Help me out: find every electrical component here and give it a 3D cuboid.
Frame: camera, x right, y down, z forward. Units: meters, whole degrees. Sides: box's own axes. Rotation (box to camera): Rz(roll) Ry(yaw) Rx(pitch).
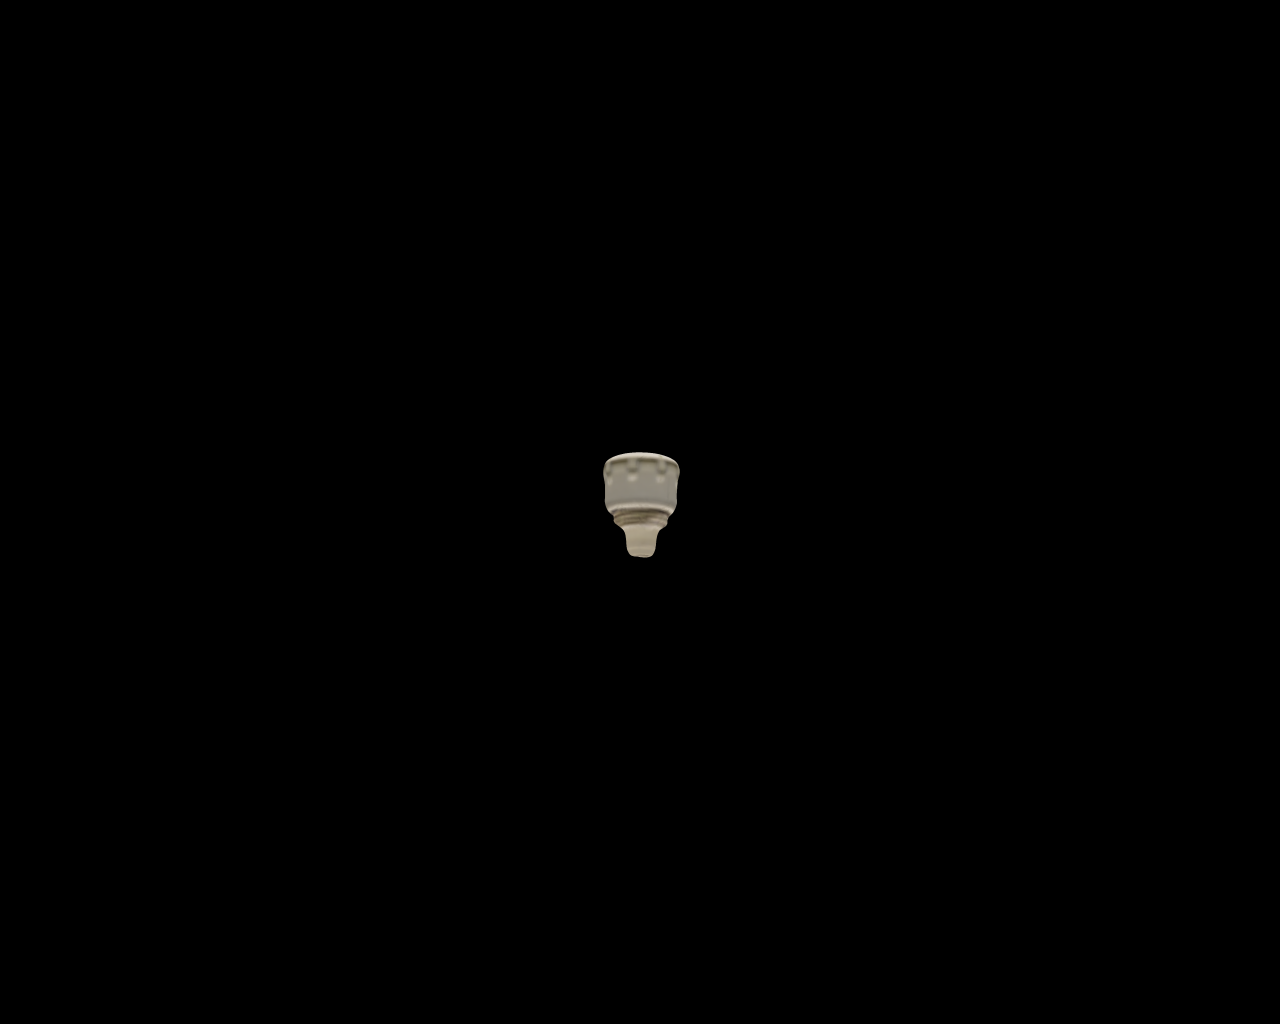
[{"bbox_3d":[0.001,-0.003,0.650,0.048,0.062,0.048,0,-12,0],"label":"electrical component"}]
